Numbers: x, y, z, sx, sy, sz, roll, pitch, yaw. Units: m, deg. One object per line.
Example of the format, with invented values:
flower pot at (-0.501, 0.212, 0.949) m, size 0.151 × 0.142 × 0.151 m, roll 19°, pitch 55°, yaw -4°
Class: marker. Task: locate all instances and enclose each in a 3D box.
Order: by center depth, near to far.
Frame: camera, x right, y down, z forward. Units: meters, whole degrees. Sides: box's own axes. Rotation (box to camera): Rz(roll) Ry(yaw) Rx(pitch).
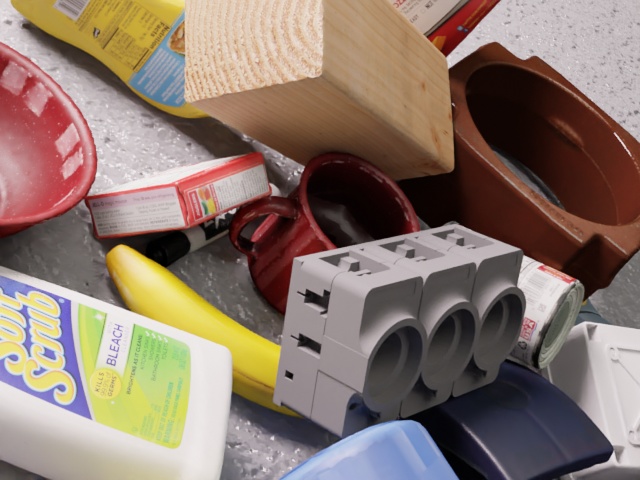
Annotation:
marker at (-0.068, -0.010, 0.694) m, size 0.020 × 0.020 × 0.120 m, roll 52°, pitch 42°, yaw 7°

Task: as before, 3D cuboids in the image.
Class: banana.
banana at (-0.043, 0.066, 0.647) m, size 0.197 × 0.037 × 0.069 m, roll 26°, pitch 27°, yaw -23°

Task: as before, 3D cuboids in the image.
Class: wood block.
wood block at (0.007, -0.105, 0.685) m, size 0.205 × 0.091 × 0.090 m, roll 23°, pitch 62°, yaw -60°

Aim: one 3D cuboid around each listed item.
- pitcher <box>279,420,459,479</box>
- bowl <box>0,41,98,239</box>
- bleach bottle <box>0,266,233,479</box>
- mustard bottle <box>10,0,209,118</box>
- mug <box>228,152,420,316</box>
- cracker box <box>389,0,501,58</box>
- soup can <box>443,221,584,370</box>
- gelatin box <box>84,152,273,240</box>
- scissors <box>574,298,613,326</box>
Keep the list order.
pitcher at (0.054, 0.225, 0.542) m, size 0.149 × 0.145 × 0.243 m, roll -1°, pitch 55°, yaw -53°
bowl at (-0.206, -0.051, 0.578) m, size 0.162 × 0.055 × 0.162 m, roll 25°, pitch 35°, yaw -19°
bleach bottle at (-0.169, 0.060, 0.529) m, size 0.250 × 0.068 × 0.102 m, roll 23°, pitch 45°, yaw -21°
mustard bottle at (-0.101, -0.136, 0.706) m, size 0.191 × 0.096 × 0.058 m, roll 35°, pitch 39°, yaw -16°
mug at (-0.005, 0.001, 0.689) m, size 0.117 × 0.082 × 0.093 m, roll 12°, pitch 52°, yaw -32°
cracker box at (0.001, -0.193, 0.784) m, size 0.213 × 0.164 × 0.072 m, roll 27°, pitch 43°, yaw -20°
soup can at (0.122, 0.038, 0.741) m, size 0.102 × 0.068 × 0.068 m, roll 27°, pitch 35°, yaw 26°
gelatin box at (-0.085, -0.025, 0.642) m, size 0.073 × 0.089 × 0.030 m, roll -25°, pitch 104°, yaw -47°
scissors at (0.225, 0.085, 0.857) m, size 0.202 × 0.016 × 0.096 m, roll 45°, pitch 44°, yaw -1°
